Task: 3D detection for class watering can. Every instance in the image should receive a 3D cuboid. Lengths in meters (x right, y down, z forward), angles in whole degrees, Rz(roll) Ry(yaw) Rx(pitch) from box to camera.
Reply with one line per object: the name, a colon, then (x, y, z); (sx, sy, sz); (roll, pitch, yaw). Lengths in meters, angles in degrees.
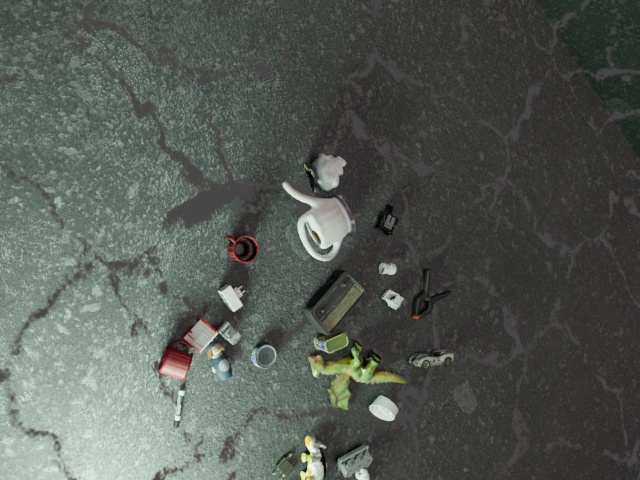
watering can: (0.006, -0.095, 1.883); (0.227, 0.104, 0.343); (-32, 111, -25)

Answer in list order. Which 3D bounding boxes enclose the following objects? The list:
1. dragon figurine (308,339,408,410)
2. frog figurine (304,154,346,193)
dragon figurine: (0.132, 0.527, 1.939); (0.407, 0.123, 0.243); (38, 88, -19)
frog figurine: (0.035, -0.258, 1.914); (0.160, 0.121, 0.138); (-23, 79, -15)
